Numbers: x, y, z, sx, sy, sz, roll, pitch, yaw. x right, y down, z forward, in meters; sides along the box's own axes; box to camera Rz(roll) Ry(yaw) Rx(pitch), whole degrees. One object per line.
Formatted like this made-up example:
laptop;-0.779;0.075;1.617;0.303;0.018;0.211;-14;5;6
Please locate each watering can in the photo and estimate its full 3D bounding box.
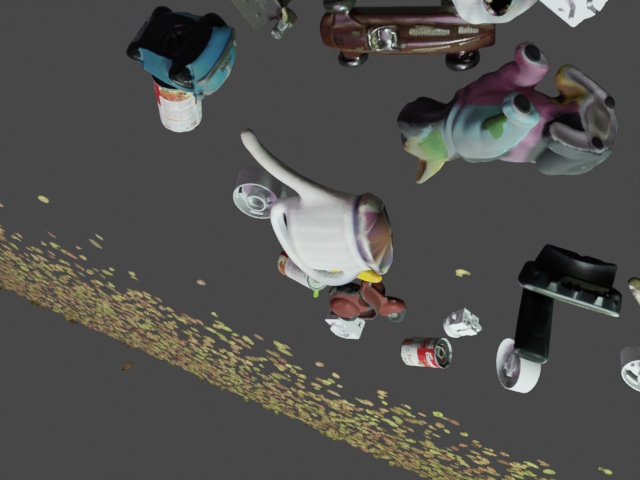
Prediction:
watering can;0.003;-0.045;0.889;0.224;0.106;0.340;0;130;30

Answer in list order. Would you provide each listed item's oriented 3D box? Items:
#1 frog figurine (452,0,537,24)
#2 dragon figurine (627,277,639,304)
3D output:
frog figurine;0.133;-0.266;0.473;0.135;0.123;0.161;56;175;-24
dragon figurine;0.596;0.246;0.760;0.409;0.247;0.120;28;154;-7
